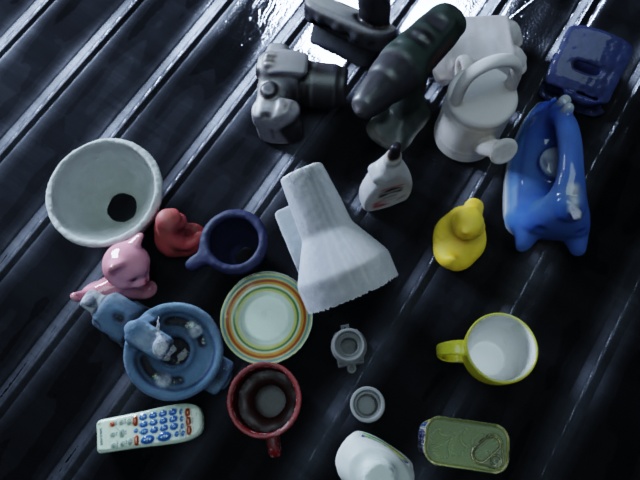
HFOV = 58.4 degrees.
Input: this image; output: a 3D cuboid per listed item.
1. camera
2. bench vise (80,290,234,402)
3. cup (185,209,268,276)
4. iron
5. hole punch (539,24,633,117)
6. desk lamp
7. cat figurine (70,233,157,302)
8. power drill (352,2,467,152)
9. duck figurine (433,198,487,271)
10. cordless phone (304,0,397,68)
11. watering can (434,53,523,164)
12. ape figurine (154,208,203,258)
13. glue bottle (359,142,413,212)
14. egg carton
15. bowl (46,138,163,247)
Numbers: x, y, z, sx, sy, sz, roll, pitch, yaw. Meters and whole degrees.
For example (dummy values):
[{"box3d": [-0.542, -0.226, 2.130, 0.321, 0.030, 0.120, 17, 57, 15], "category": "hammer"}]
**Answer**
[{"box3d": [-0.028, -0.230, 0.876, 0.136, 0.101, 0.143, 5, 73, 3], "category": "camera"}, {"box3d": [-0.219, 0.127, 0.704, 0.207, 0.220, 0.121, 11, 73, 5], "category": "bench vise"}, {"box3d": [-0.125, 0.021, 0.802, 0.118, 0.095, 0.091, -29, 74, -8], "category": "cup"}, {"box3d": [0.334, -0.114, 0.810, 0.118, 0.141, 0.258, 4, 72, 3], "category": "iron"}, {"box3d": [0.408, -0.259, 0.881, 0.108, 0.091, 0.101, 23, 74, 8], "category": "hole punch"}, {"box3d": [0.007, 0.003, 0.742, 0.118, 0.213, 0.203, -23, 73, -6], "category": "desk lamp"}, {"box3d": [-0.280, 0.050, 0.784, 0.128, 0.118, 0.067, -33, 74, -9], "category": "cat figurine"}, {"box3d": [0.119, -0.215, 0.811, 0.075, 0.208, 0.230, 34, 76, 12], "category": "power drill"}, {"box3d": [0.203, -0.011, 0.809, 0.077, 0.086, 0.105, 23, 74, 8], "category": "duck figurine"}, {"box3d": [0.047, -0.366, 0.873, 0.147, 0.185, 0.094, 24, 75, 9], "category": "cordless phone"}, {"box3d": [0.230, -0.189, 0.809, 0.101, 0.194, 0.172, -35, 75, -9], "category": "watering can"}, {"box3d": [-0.206, -0.016, 0.817, 0.076, 0.092, 0.077, -32, 74, -8], "category": "ape figurine"}, {"box3d": [0.095, -0.091, 0.791, 0.078, 0.173, 0.037, -22, 73, -5], "category": "glue bottle"}, {"box3d": [0.248, -0.299, 0.908, 0.150, 0.069, 0.107, -3, 72, 0], "category": "egg carton"}, {"box3d": [-0.304, -0.059, 0.841, 0.167, 0.075, 0.167, 0, 72, 1], "category": "bowl"}]
